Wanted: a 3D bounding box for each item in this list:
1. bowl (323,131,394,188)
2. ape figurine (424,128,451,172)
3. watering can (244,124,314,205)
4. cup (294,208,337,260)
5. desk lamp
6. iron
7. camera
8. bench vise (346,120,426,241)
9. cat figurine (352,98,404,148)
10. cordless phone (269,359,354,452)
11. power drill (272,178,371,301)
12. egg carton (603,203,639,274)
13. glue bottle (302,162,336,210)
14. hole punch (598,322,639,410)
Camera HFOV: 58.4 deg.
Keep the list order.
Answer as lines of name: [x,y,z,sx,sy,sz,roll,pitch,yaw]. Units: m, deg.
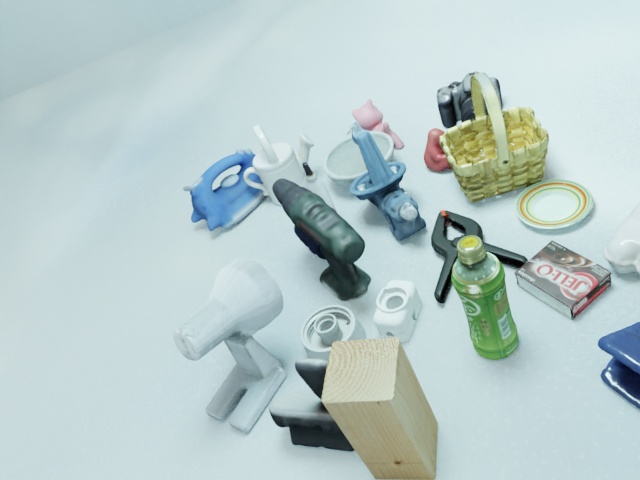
bowl: [0.094,-0.168,1.288,0.167,0.075,0.167,-15,40,14]
ape figurine: [0.253,-0.196,1.217,0.076,0.092,0.078,-5,43,25]
watering can: [-0.097,-0.186,1.321,0.173,0.194,0.100,-39,40,-15]
cup: [0.005,0.002,1.132,0.091,0.095,0.117,-12,41,17]
desk lamp: [-0.135,0.165,0.932,0.117,0.214,0.203,9,50,36]
iron: [-0.211,-0.144,1.380,0.118,0.142,0.259,21,58,43]
camera: [0.334,-0.305,1.288,0.143,0.101,0.137,-9,42,21]
bench vise: [0.130,-0.122,1.100,0.122,0.220,0.206,-41,41,-17]
cat figurine: [0.131,-0.274,1.353,0.067,0.118,0.127,-33,39,-8]
cordless phone: [-0.014,0.219,0.826,0.147,0.185,0.094,-7,43,23]
power drill: [0.010,0.004,1.036,0.076,0.209,0.228,-38,40,-14]
egg carton: [0.512,-0.001,0.871,0.150,0.070,0.107,-43,41,-20]
glue bottle: [0.000,-0.092,1.177,0.037,0.173,0.078,-26,39,1]
hole punch: [0.423,0.152,0.731,0.101,0.091,0.108,-36,39,-11]
